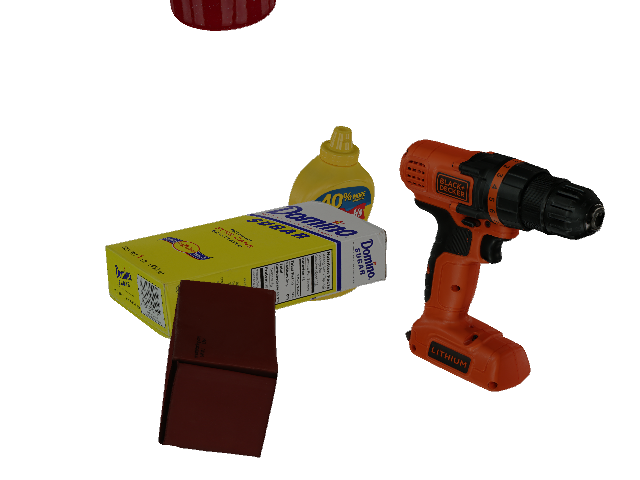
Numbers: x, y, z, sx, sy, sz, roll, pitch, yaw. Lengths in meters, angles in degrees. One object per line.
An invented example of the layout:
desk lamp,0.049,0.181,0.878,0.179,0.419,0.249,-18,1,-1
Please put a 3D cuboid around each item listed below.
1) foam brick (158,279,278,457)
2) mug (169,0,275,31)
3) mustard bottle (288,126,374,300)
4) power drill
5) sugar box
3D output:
foam brick,-0.051,0.062,0.541,0.053,0.051,0.078,8,27,-7
mug,-0.088,-0.210,0.798,0.117,0.081,0.093,1,38,5
mustard bottle,0.011,-0.031,1.138,0.096,0.192,0.058,-9,32,-29
power drill,0.138,0.022,0.858,0.057,0.188,0.185,-15,27,-39
sugar box,-0.050,0.015,0.746,0.175,0.048,0.093,-17,25,-31
